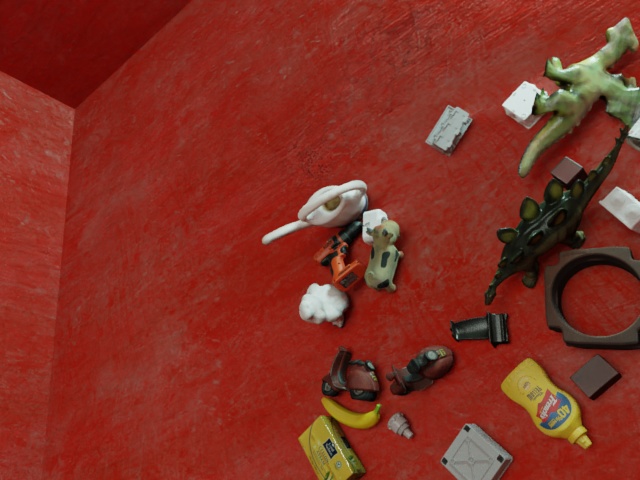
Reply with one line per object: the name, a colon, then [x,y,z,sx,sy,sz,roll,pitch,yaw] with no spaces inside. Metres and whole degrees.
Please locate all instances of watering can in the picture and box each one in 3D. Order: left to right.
watering can: [0.005,-0.077,1.527,0.344,0.224,0.105,-31,72,26]

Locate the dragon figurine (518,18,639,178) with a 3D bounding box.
dragon figurine: [0.628,-0.317,1.198,0.243,0.122,0.410,15,89,20]

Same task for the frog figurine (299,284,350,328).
frog figurine: [0.003,0.177,1.450,0.122,0.157,0.140,-45,50,13]
